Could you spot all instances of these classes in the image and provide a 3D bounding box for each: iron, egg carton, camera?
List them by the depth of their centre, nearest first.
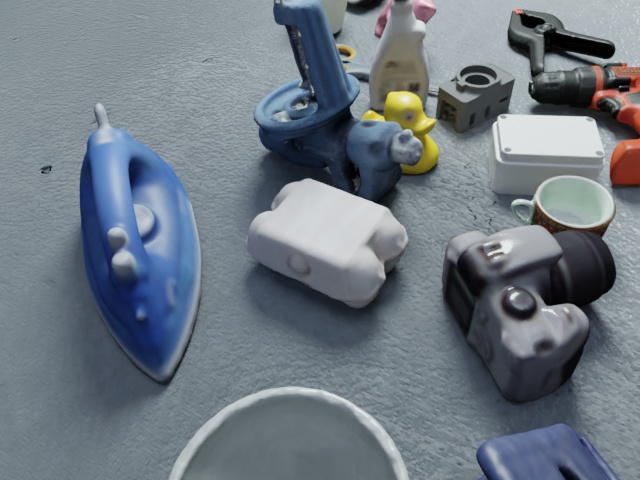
[{"bbox_3d":[0.192,0.042,0.495,0.137,0.101,0.143,-15,49,-9],"label":"camera"},{"bbox_3d":[-0.179,-0.008,0.539,0.119,0.141,0.257,-16,49,-10],"label":"iron"},{"bbox_3d":[0.005,0.002,0.565,0.150,0.069,0.107,22,53,22],"label":"egg carton"}]

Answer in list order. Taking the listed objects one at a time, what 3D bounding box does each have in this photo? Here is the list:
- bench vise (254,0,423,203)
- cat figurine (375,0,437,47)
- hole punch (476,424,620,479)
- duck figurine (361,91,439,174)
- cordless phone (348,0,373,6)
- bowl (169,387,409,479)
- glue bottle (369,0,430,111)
[{"bbox_3d":[0.018,-0.156,0.604,0.207,0.220,0.121,14,51,16],"label":"bench vise"},{"bbox_3d":[0.122,-0.332,0.823,0.067,0.118,0.127,-11,48,-5],"label":"cat figurine"},{"bbox_3d":[0.161,0.179,0.382,0.101,0.091,0.108,-19,50,-13],"label":"hole punch"},{"bbox_3d":[0.092,-0.135,0.670,0.104,0.086,0.078,30,57,27],"label":"duck figurine"},{"bbox_3d":[0.048,-0.487,0.921,0.094,0.185,0.147,-35,55,-24],"label":"cordless phone"},{"bbox_3d":[-0.020,0.193,0.394,0.167,0.075,0.167,-2,48,2],"label":"bowl"},{"bbox_3d":[0.099,-0.239,0.704,0.078,0.173,0.037,1,48,5],"label":"glue bottle"}]
